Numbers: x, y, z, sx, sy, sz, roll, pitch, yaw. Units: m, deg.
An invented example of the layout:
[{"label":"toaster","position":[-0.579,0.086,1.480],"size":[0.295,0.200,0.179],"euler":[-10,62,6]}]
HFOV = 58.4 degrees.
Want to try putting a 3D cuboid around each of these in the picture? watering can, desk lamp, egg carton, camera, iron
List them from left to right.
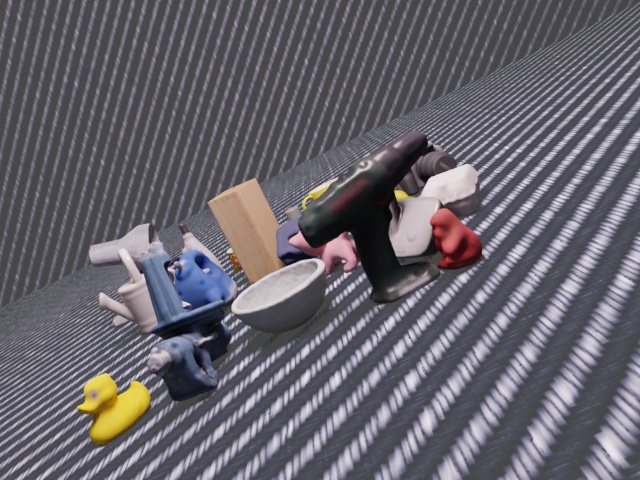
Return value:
[{"label":"desk lamp","position":[-0.485,0.083,1.488],"size":[0.203,0.214,0.118],"euler":[-26,14,1]},{"label":"watering can","position":[-0.409,0.111,1.290],"size":[0.100,0.194,0.173],"euler":[-10,21,48]},{"label":"iron","position":[-0.260,0.078,1.251],"size":[0.118,0.141,0.258],"euler":[-25,14,3]},{"label":"camera","position":[0.250,-0.176,1.357],"size":[0.143,0.101,0.136],"euler":[-28,14,-8]},{"label":"egg carton","position":[0.253,-0.089,1.097],"size":[0.107,0.069,0.150],"euler":[-20,15,25]}]

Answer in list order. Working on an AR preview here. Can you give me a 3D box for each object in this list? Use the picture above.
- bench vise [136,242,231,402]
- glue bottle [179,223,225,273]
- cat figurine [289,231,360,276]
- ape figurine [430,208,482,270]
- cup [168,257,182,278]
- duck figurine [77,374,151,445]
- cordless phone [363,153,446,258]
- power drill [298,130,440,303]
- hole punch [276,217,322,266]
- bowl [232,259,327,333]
[{"label":"bench vise","position":[-0.210,0.113,0.865],"size":[0.121,0.220,0.207],"euler":[-27,14,-5]},{"label":"glue bottle","position":[-0.304,0.036,1.421],"size":[0.078,0.173,0.037],"euler":[-24,14,9]},{"label":"cat figurine","position":[0.010,0.004,1.088],"size":[0.127,0.118,0.067],"euler":[-16,17,36]},{"label":"ape figurine","position":[0.191,-0.004,0.841],"size":[0.076,0.092,0.078],"euler":[-20,15,24]},{"label":"cup","position":[-0.372,0.106,1.450],"size":[0.117,0.095,0.092],"euler":[-22,14,16]},{"label":"duck figurine","position":[-0.314,0.241,0.862],"size":[0.077,0.086,0.105],"euler":[-12,19,44]},{"label":"cordless phone","position":[0.134,-0.062,0.963],"size":[0.094,0.185,0.147],"euler":[-34,16,-29]},{"label":"power drill","position":[0.093,-0.024,0.848],"size":[0.230,0.208,0.075],"euler":[-28,14,-9]},{"label":"hole punch","position":[-0.040,0.004,1.236],"size":[0.108,0.091,0.101],"euler":[-23,14,12]},{"label":"bowl","position":[-0.054,0.102,0.931],"size":[0.167,0.075,0.167],"euler":[-24,14,7]}]
